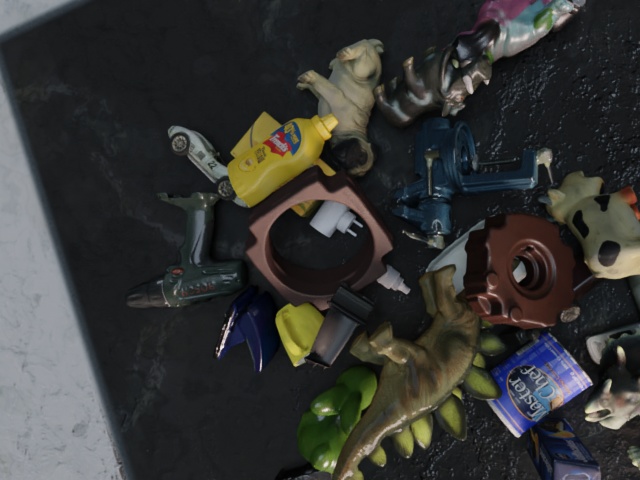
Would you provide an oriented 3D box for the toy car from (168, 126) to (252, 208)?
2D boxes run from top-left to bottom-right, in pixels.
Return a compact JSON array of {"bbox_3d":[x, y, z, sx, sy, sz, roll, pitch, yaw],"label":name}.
[{"bbox_3d":[-0.188,-0.132,0.949,0.202,0.073,0.056,44,96,8],"label":"toy car"}]

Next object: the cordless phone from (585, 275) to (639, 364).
[{"bbox_3d":[0.490,0.106,0.825,0.184,0.088,0.146,-21,86,14],"label":"cordless phone"}]

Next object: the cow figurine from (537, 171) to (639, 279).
[{"bbox_3d":[0.412,-0.026,0.807,0.127,0.085,0.195,-19,46,20],"label":"cow figurine"}]

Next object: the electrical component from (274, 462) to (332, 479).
[{"bbox_3d":[0.001,0.440,0.920,0.134,0.058,0.115,-19,88,10],"label":"electrical component"}]

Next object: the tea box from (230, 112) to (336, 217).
[{"bbox_3d":[-0.057,-0.128,0.930,0.170,0.068,0.098,40,97,9],"label":"tea box"}]

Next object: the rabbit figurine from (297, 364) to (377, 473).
[{"bbox_3d":[0.030,0.279,0.878,0.121,0.159,0.170,24,83,19],"label":"rabbit figurine"}]

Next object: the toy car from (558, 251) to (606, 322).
[{"bbox_3d":[0.421,0.045,0.838,0.202,0.089,0.053,-40,127,6],"label":"toy car"}]

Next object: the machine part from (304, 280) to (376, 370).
[{"bbox_3d":[0.027,0.140,0.841,0.084,0.039,0.139,36,82,-15],"label":"machine part"}]

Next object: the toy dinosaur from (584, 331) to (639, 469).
[{"bbox_3d":[0.553,0.249,0.765,0.405,0.131,0.192,15,120,0],"label":"toy dinosaur"}]

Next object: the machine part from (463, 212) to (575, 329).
[{"bbox_3d":[0.292,0.044,0.780,0.179,0.056,0.179,4,78,-21],"label":"machine part"}]

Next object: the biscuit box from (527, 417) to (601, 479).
[{"bbox_3d":[0.350,0.317,0.784,0.059,0.202,0.062,3,89,11],"label":"biscuit box"}]

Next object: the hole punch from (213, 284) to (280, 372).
[{"bbox_3d":[-0.112,0.149,0.909,0.092,0.142,0.115,20,107,11],"label":"hole punch"}]

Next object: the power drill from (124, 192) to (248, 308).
[{"bbox_3d":[-0.247,0.016,0.957,0.232,0.086,0.207,-3,85,9],"label":"power drill"}]

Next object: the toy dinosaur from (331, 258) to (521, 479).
[{"bbox_3d":[0.145,0.197,0.782,0.471,0.105,0.198,-43,87,-10],"label":"toy dinosaur"}]

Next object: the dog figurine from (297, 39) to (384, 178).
[{"bbox_3d":[0.069,-0.219,0.904,0.172,0.121,0.190,-31,99,12],"label":"dog figurine"}]

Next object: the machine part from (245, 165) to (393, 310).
[{"bbox_3d":[-0.002,-0.003,0.864,0.201,0.087,0.201,-33,112,15],"label":"machine part"}]

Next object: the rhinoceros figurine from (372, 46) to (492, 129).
[{"bbox_3d":[0.170,-0.232,0.824,0.190,0.073,0.112,-22,99,47],"label":"rhinoceros figurine"}]

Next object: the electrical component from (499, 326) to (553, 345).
[{"bbox_3d":[0.327,0.143,0.856,0.063,0.094,0.021,-29,85,-19],"label":"electrical component"}]

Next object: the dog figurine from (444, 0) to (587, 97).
[{"bbox_3d":[0.290,-0.331,0.858,0.108,0.191,0.219,53,132,3],"label":"dog figurine"}]

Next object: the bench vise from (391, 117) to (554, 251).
[{"bbox_3d":[0.232,-0.094,0.837,0.241,0.128,0.223,-4,66,32],"label":"bench vise"}]
